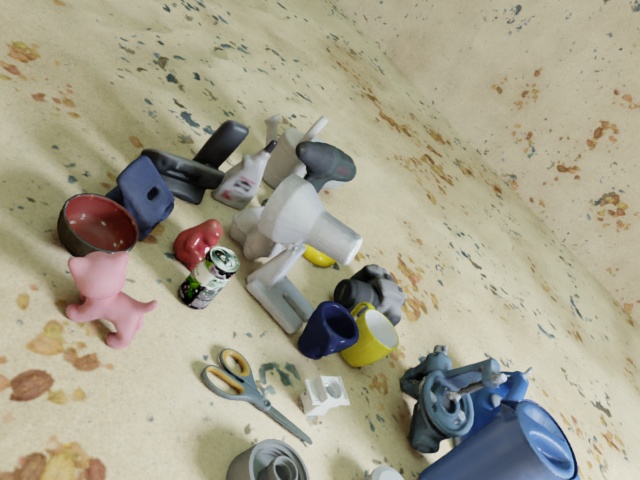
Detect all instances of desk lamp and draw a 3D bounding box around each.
[{"bbox_3d":[-0.037,0.020,1.015,0.203,0.213,0.118,47,29,5],"label":"desk lamp"}]

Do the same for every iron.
[{"bbox_3d":[0.365,0.345,1.176,0.118,0.141,0.259,49,29,8],"label":"iron"}]

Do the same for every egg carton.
[{"bbox_3d":[-0.103,-0.014,1.123,0.107,0.069,0.151,53,30,15],"label":"egg carton"}]

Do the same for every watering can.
[{"bbox_3d":[-0.057,-0.213,1.309,0.173,0.193,0.101,29,32,-25],"label":"watering can"}]

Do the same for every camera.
[{"bbox_3d":[0.099,0.108,1.188,0.137,0.100,0.143,22,36,-35],"label":"camera"}]

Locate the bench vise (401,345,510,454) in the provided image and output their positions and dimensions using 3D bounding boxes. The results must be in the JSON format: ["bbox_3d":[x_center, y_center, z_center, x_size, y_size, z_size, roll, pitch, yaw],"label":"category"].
[{"bbox_3d":[0.236,0.256,1.048,0.122,0.219,0.207,24,35,-31],"label":"bench vise"}]

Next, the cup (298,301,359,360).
[{"bbox_3d":[0.005,0.174,0.991,0.092,0.094,0.118,38,30,-11],"label":"cup"}]

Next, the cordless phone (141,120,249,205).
[{"bbox_3d":[-0.227,-0.165,1.044,0.148,0.184,0.094,13,41,-43],"label":"cordless phone"}]

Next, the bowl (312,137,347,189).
[{"bbox_3d":[-0.006,-0.186,1.459,0.168,0.074,0.167,31,32,-22],"label":"bowl"}]

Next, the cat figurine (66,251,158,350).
[{"bbox_3d":[-0.275,0.067,0.756,0.128,0.117,0.067,36,30,-14],"label":"cat figurine"}]

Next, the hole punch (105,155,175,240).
[{"bbox_3d":[-0.289,-0.072,0.943,0.101,0.091,0.108,37,30,-12],"label":"hole punch"}]

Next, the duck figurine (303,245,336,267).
[{"bbox_3d":[0.011,0.004,1.226,0.105,0.086,0.077,24,35,-32],"label":"duck figurine"}]

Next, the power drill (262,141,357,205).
[{"bbox_3d":[-0.025,-0.123,1.219,0.230,0.208,0.075,-9,58,-55],"label":"power drill"}]

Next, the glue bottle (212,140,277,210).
[{"bbox_3d":[-0.138,-0.135,1.129,0.078,0.173,0.037,21,36,-35],"label":"glue bottle"}]

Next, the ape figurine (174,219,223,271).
[{"bbox_3d":[-0.197,0.002,0.963,0.076,0.092,0.078,48,29,8],"label":"ape figurine"}]
